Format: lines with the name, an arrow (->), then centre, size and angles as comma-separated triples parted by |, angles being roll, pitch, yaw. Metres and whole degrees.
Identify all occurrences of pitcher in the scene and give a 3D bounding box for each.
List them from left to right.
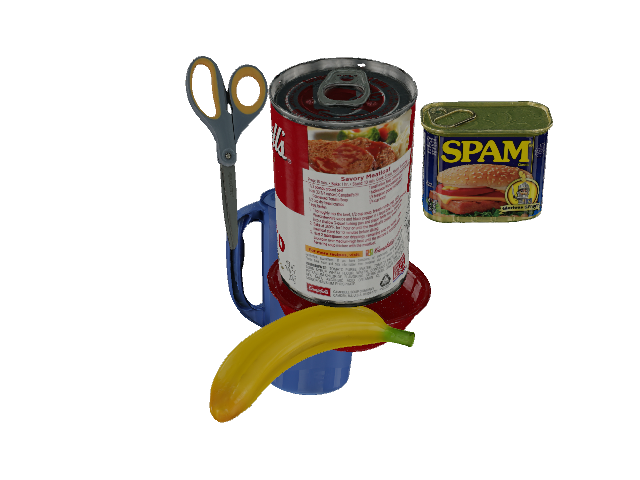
pitcher -> -0.022, 0.059, 1.295 | 0.149, 0.243, 0.144 | 12, 20, 26

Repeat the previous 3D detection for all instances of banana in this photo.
banana -> -0.018, 0.083, 0.810 | 0.197, 0.037, 0.070 | -19, 27, -38

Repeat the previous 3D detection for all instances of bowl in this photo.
bowl -> 0.027, 0.063, 1.059 | 0.162, 0.055, 0.162 | 3, 28, -2

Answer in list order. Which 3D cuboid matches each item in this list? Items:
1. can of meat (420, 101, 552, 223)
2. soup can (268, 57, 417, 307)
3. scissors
can of meat -> 0.131, -0.062, 0.857 | 0.102, 0.084, 0.057 | 0, 30, 4
soup can -> 0.011, -0.028, 0.512 | 0.068, 0.102, 0.068 | -1, 34, 0
scissors -> -0.082, -0.099, 1.111 | 0.096, 0.202, 0.016 | -18, -2, -22
